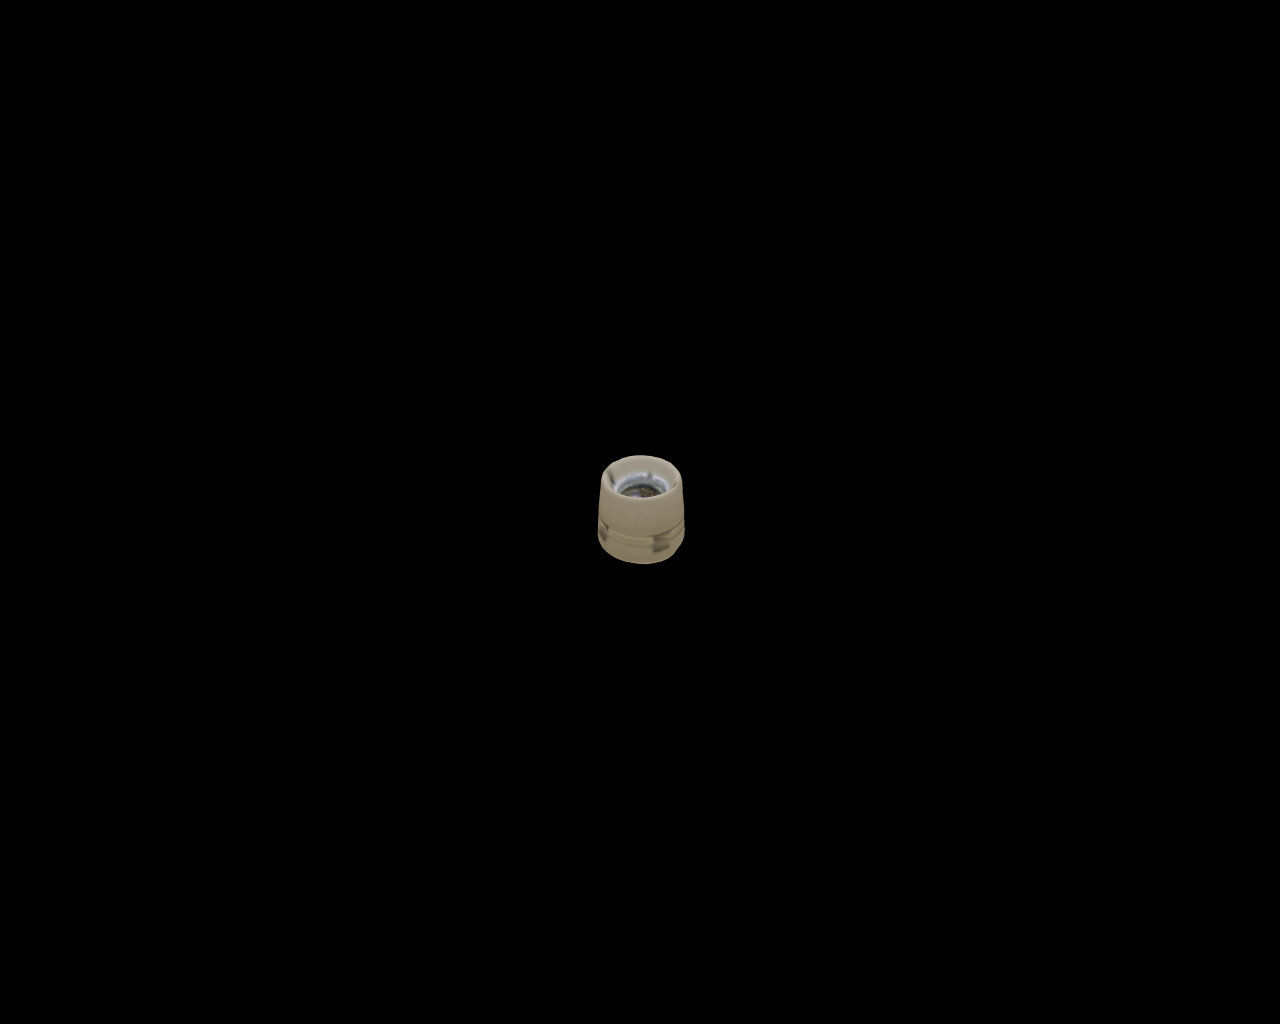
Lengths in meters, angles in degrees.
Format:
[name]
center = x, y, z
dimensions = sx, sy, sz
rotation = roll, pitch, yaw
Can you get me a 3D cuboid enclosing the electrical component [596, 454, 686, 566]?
[electrical component]
center = 0.001, -0.003, 0.650
dimensions = 0.055, 0.047, 0.055
rotation = 0, 36, 0
